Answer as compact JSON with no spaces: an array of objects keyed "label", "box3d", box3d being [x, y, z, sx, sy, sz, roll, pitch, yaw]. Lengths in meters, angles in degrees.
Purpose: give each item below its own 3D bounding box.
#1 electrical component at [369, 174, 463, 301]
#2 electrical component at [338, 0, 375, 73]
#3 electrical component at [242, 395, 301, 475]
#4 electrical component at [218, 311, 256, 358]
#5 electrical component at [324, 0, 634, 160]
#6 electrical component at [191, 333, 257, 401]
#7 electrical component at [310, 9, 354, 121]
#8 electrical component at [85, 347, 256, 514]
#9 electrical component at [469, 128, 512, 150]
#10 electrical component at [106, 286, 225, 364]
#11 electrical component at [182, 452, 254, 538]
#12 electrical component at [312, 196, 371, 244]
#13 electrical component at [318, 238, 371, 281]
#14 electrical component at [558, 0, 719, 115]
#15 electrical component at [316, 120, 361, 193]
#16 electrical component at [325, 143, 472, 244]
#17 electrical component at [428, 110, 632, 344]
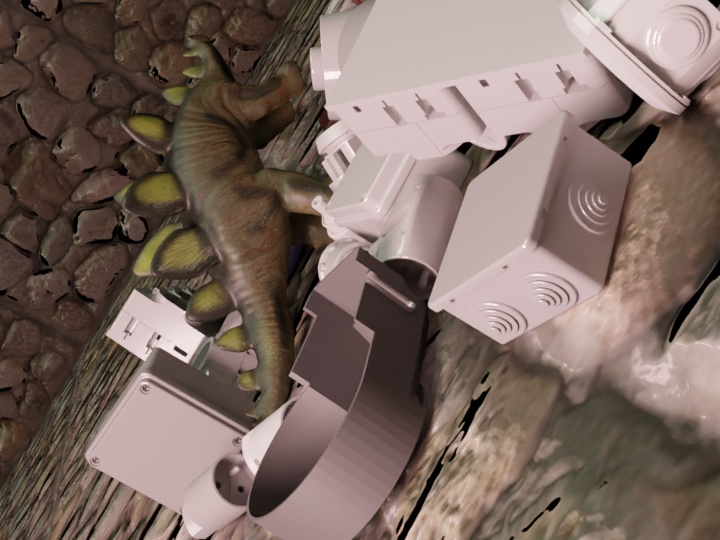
[{"label":"electrical component","box3d":[0.032,-0.014,0.728,0.079,0.043,0.077,-42,23,47]},{"label":"electrical component","box3d":[0.042,-0.186,0.917,0.108,0.108,0.060,-61,21,-7]},{"label":"electrical component","box3d":[-0.053,0.121,0.741,0.081,0.043,0.043,-42,22,48]},{"label":"electrical component","box3d":[-0.094,0.058,0.973,0.045,0.055,0.045,-53,16,22]},{"label":"electrical component","box3d":[0.082,-0.133,0.654,0.186,0.060,0.105,-4,53,43]},{"label":"electrical component","box3d":[-0.126,0.099,0.996,0.050,0.056,0.089,-39,25,52]},{"label":"electrical component","box3d":[-0.016,-0.193,1.023,0.108,0.060,0.108,-4,-90,-89]},{"label":"electrical component","box3d":[-0.162,0.140,0.929,0.108,0.109,0.056,-53,13,23]},{"label":"electrical component","box3d":[0.087,-0.116,0.732,0.047,0.055,0.055,-58,14,-11]},{"label":"electrical component","box3d":[-0.184,0.060,1.106,0.061,0.089,0.150,-58,-6,4]},{"label":"electrical component","box3d":[-0.110,0.175,0.821,0.081,0.043,0.043,-44,21,44]},{"label":"electrical component","box3d":[-0.015,-0.041,0.887,0.035,0.061,0.035,-30,41,31]},{"label":"electrical component","box3d":[0.000,0.000,0.806,0.048,0.048,0.062,-62,22,-11]},{"label":"electrical component","box3d":[0.139,-0.117,0.515,0.051,0.080,0.080,-47,18,20]},{"label":"electrical component","box3d":[-0.001,-0.099,0.910,0.078,0.057,0.058,-31,-2,-36]},{"label":"electrical component","box3d":[0.026,-0.062,0.814,0.078,0.057,0.113,-61,15,-9]},{"label":"electrical component","box3d":[0.087,-0.018,0.546,0.100,0.048,0.099,-38,26,54]}]
